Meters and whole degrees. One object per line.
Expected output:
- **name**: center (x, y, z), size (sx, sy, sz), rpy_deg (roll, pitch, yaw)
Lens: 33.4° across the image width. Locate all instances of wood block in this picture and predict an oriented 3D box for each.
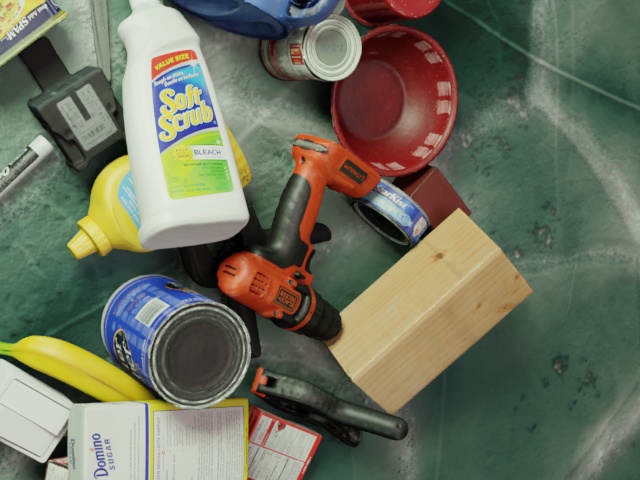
- **wood block**: center (0.113, 0.078, 1.156), size (0.206, 0.091, 0.090), rpy_deg (-42, 131, 3)

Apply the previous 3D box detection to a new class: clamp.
- **clamp**: center (0.001, 0.187, 1.165), size (0.171, 0.120, 0.039), rpy_deg (25, 60, -9)
- **clamp**: center (-0.075, 0.010, 1.088), size (0.164, 0.036, 0.209), rpy_deg (-55, 138, -14)

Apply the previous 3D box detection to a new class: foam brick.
- **foam brick**: center (0.121, -0.041, 1.203), size (0.051, 0.053, 0.078), rpy_deg (-47, 116, -13)

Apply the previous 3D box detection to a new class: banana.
- **banana**: center (-0.218, 0.138, 1.043), size (0.197, 0.070, 0.037), rpy_deg (35, 69, -28)

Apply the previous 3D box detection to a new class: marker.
- **marker**: center (-0.298, -0.050, 0.993), size (0.121, 0.020, 0.020), rpy_deg (-47, 116, -14)

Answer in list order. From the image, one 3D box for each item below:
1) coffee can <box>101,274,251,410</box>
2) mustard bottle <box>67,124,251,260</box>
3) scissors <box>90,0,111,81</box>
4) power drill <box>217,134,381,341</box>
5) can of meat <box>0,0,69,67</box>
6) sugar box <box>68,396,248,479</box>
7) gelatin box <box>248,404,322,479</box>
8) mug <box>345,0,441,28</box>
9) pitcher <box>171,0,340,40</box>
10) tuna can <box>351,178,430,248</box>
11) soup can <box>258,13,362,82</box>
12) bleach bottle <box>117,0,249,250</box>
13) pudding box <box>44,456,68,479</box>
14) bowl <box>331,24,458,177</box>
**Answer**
- **coffee can**: center (-0.142, 0.095, 1.033), size (0.102, 0.140, 0.103), rpy_deg (-5, 101, -28)
- **mustard bottle**: center (-0.164, -0.044, 1.043), size (0.191, 0.058, 0.096), rpy_deg (-39, 120, -18)
- **scissors**: center (-0.197, -0.257, 1.014), size (0.096, 0.016, 0.202), rpy_deg (-25, 111, -23)
- **power drill**: center (-0.007, 0.001, 1.087), size (0.184, 0.057, 0.187), rpy_deg (33, 77, -50)
- **can of meat**: center (-0.291, -0.205, 0.949), size (0.102, 0.058, 0.084), rpy_deg (-43, 113, -16)
- **sugar box**: center (-0.153, 0.200, 1.027), size (0.175, 0.048, 0.093), rpy_deg (3, 84, -33)
- **gelatin box**: center (-0.052, 0.230, 1.168), size (0.089, 0.030, 0.073), rpy_deg (27, 87, -29)
- **mug**: center (0.082, -0.284, 1.123), size (0.093, 0.082, 0.117), rpy_deg (16, 91, -28)
- **pitcher**: center (-0.046, -0.320, 1.016), size (0.149, 0.145, 0.243), rpy_deg (21, 85, -27)
- **tuna can**: center (0.076, -0.030, 1.161), size (0.086, 0.086, 0.033), rpy_deg (43, 78, -27)
- **soup can**: center (-0.011, -0.193, 1.076), size (0.068, 0.102, 0.068), rpy_deg (-5, 101, -27)
- **bleach bottle**: center (-0.143, -0.120, 0.990), size (0.102, 0.068, 0.251), rpy_deg (-7, 73, -31)
- **pudding box**: center (-0.235, 0.267, 1.049), size (0.089, 0.039, 0.113), rpy_deg (6, 95, -61)
- **bowl**: center (0.070, -0.151, 1.154), size (0.161, 0.055, 0.162), rpy_deg (-5, 101, -28)
